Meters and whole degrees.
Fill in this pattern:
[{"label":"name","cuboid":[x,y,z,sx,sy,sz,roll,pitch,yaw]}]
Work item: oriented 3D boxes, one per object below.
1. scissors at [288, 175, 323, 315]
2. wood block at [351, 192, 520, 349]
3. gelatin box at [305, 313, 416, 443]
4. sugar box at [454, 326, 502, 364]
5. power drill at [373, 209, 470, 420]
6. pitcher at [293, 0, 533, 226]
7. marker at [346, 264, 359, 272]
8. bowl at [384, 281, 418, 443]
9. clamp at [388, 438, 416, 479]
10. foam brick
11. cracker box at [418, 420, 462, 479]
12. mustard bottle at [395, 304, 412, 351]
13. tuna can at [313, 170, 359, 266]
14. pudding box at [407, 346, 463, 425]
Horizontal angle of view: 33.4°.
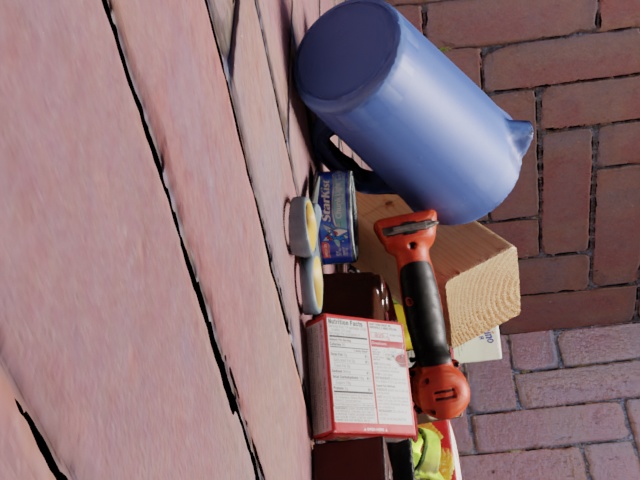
[{"label":"scissors","cuboid":[-0.005,0.001,0.833,0.201,0.016,0.096,-48,133,-83]},{"label":"wood block","cuboid":[0.113,0.015,1.143,0.206,0.090,0.090,40,-31,49]},{"label":"gelatin box","cuboid":[0.028,0.101,0.774,0.030,0.073,0.089,-32,-123,50]},{"label":"sugar box","cuboid":[0.146,0.118,1.407,0.048,0.176,0.093,-74,157,-74]},{"label":"power drill","cuboid":[0.095,0.068,0.992,0.184,0.057,0.187,107,-30,-88]},{"label":"pitcher","cuboid":[0.071,-0.111,0.971,0.145,0.149,0.242,36,2,38]},{"label":"marker","cuboid":[0.041,0.052,1.225,0.020,0.020,0.121,75,10,-54]},{"label":"bowl","cuboid":[0.055,0.125,1.057,0.162,0.055,0.162,-11,90,-83]},{"label":"clamp","cuboid":[0.082,0.231,0.740,0.209,0.165,0.036,-57,152,-29]},{"label":"foam brick","cuboid":[0.025,0.183,0.733,0.053,0.051,0.078,76,9,-48]},{"label":"cracker box","cuboid":[0.136,0.319,1.253,0.164,0.072,0.213,70,13,-59]},{"label":"mustard bottle","cuboid":[0.097,0.159,1.271,0.058,0.096,0.191,-88,170,-45]},{"label":"tuna can","cuboid":[0.015,-0.020,0.959,0.086,0.034,0.086,-3,90,-84]},{"label":"pudding box","cuboid":[0.095,0.161,1.165,0.090,0.113,0.039,-87,165,-58]}]
